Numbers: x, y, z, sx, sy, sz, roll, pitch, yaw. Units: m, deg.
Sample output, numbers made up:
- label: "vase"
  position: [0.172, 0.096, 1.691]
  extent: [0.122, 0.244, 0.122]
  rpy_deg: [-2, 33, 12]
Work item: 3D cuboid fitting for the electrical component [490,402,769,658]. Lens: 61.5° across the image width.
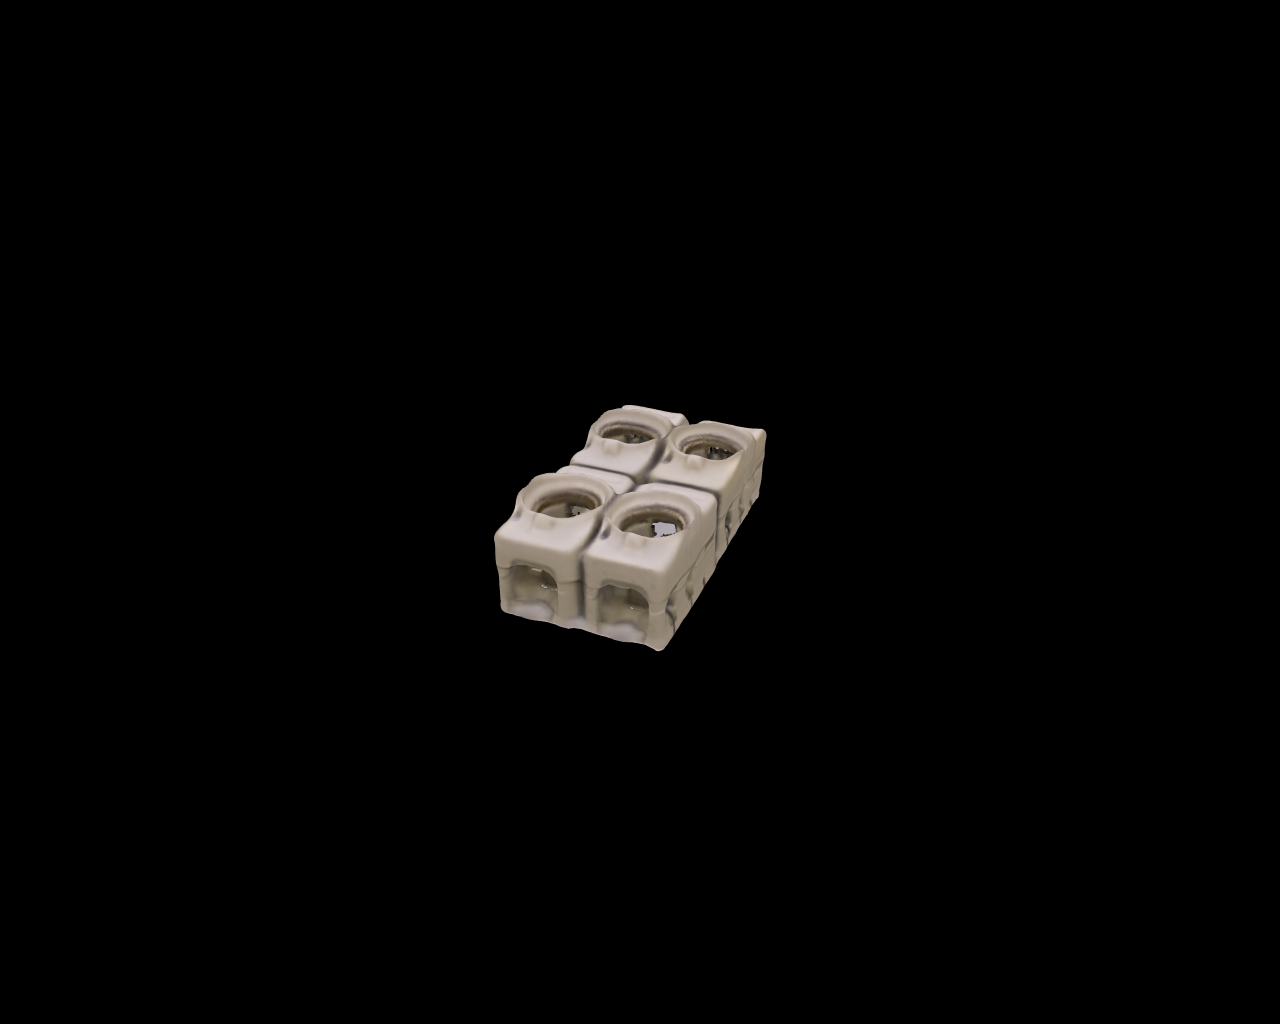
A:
- label: "electrical component"
  position: [0.001, -0.003, 0.650]
  extent: [0.105, 0.060, 0.186]
  rpy_deg: [12, 33, 19]
